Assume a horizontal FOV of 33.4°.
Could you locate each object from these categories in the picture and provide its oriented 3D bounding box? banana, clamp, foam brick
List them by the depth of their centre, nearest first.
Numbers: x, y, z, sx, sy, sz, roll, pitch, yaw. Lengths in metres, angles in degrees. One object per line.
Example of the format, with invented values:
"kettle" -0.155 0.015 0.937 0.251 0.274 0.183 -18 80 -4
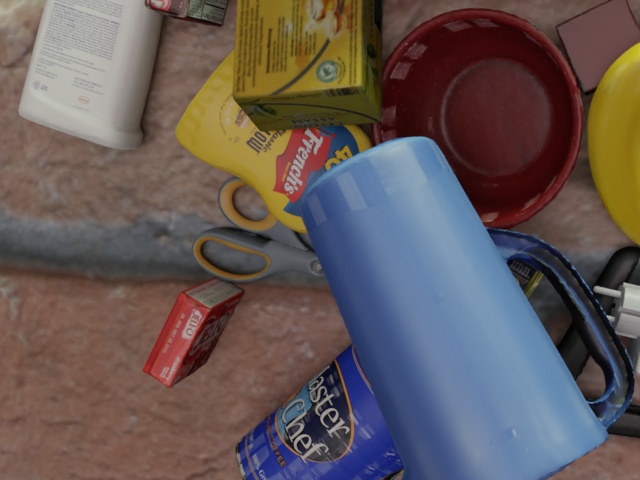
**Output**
"banana" 0.219 -0.061 0.735 0.070 0.037 0.198 4 134 16
"foam brick" 0.202 -0.137 0.758 0.051 0.078 0.053 -23 90 17
"clamp" 0.196 0.126 0.813 0.210 0.036 0.164 -35 87 12

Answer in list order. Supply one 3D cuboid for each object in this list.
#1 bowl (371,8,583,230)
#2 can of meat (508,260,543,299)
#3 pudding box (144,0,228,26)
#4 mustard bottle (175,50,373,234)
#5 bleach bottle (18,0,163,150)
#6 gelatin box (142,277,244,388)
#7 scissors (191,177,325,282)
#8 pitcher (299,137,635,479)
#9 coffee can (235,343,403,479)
"bowl" 0.121 -0.088 0.785 0.162 0.055 0.162 6 103 29
"can of meat" 0.108 0.045 0.809 0.084 0.057 0.102 33 91 10
"pudding box" -0.090 -0.224 0.816 0.039 0.090 0.113 20 100 9
"mustard bottle" -0.012 -0.060 0.831 0.191 0.058 0.096 38 91 7
"bleach bottle" -0.161 -0.206 0.851 0.102 0.068 0.251 19 99 10
"gelatin box" -0.100 0.072 0.854 0.030 0.089 0.073 30 103 8
"scissors" -0.006 0.001 0.860 0.202 0.016 0.096 5 97 12
"pitcher" 0.091 0.053 0.724 0.145 0.148 0.243 -34 76 36
"coffee can" 0.019 0.151 0.827 0.140 0.102 0.103 -42 86 15
